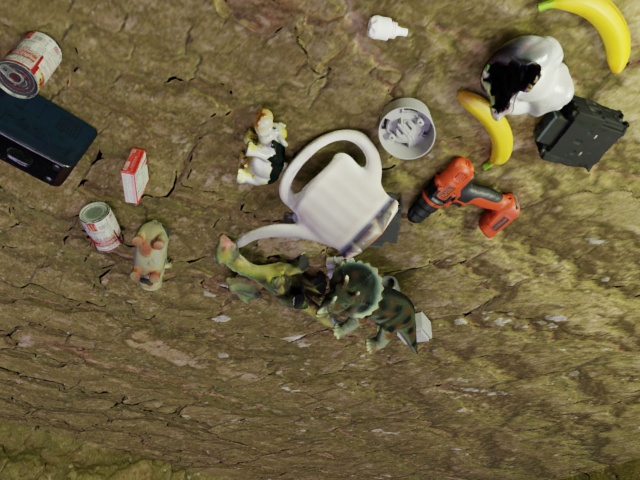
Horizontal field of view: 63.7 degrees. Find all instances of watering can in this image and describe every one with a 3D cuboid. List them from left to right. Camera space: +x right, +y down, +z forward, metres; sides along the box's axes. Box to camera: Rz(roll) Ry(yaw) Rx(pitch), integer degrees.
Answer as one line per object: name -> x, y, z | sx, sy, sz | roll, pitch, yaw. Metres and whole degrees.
watering can -> 0.003, -0.051, 1.015 | 0.224, 0.105, 0.343 | 43, 109, 0

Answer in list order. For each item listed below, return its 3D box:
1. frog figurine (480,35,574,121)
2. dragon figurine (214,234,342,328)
frog figurine -> 0.345, -0.264, 0.835 | 0.161, 0.125, 0.134 | -17, 139, -33
dragon figurine -> -0.121, 0.126, 1.309 | 0.242, 0.125, 0.402 | -3, 139, 34
